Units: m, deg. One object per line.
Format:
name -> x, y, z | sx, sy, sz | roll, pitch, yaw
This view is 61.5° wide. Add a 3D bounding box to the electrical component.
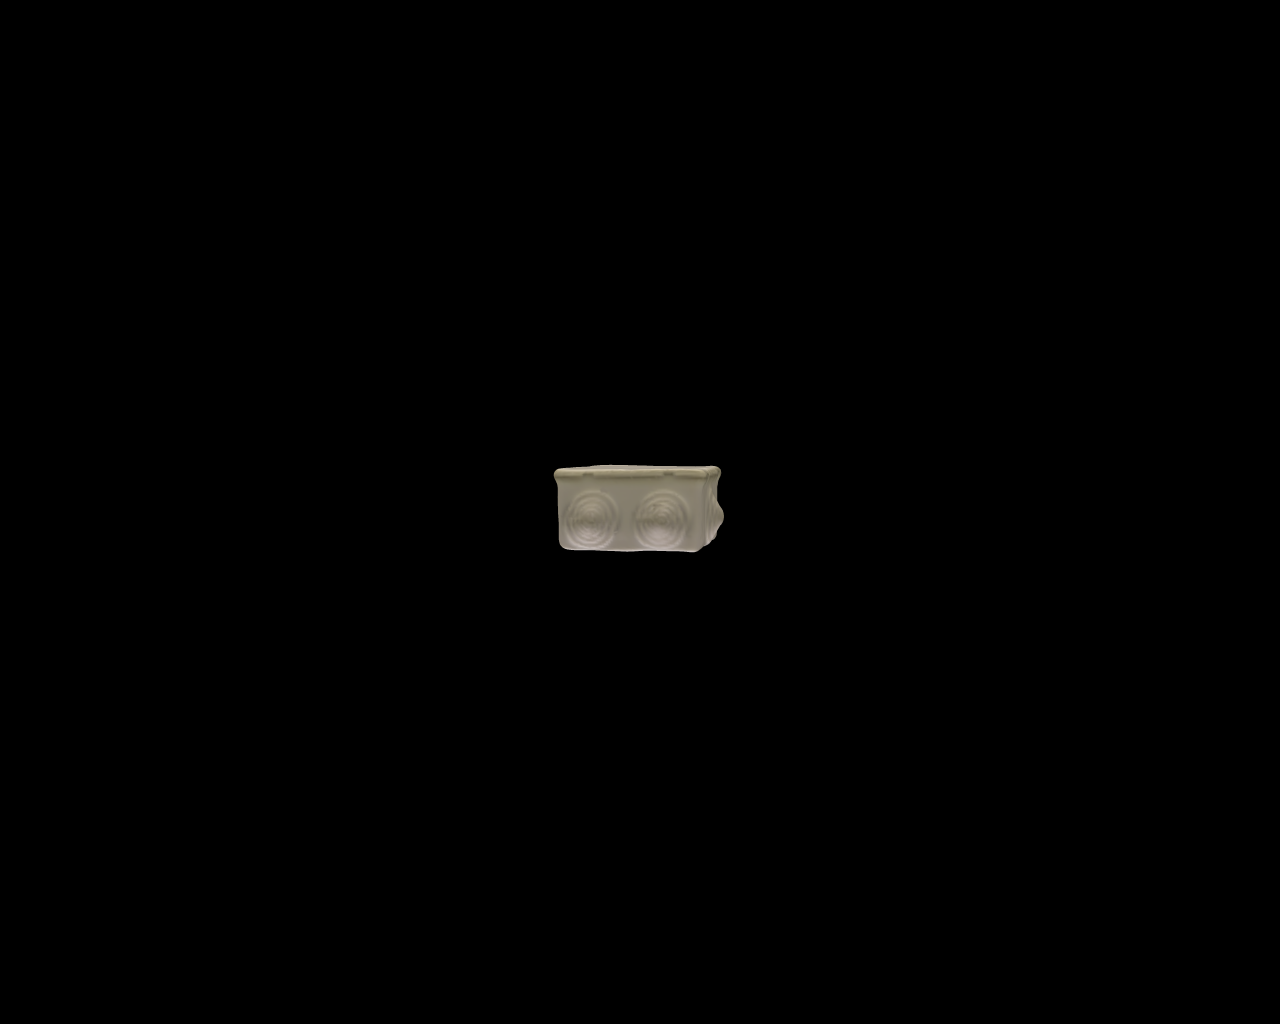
electrical component -> 0.001, -0.003, 0.650 | 0.100, 0.048, 0.100 | 1, 4, 11
